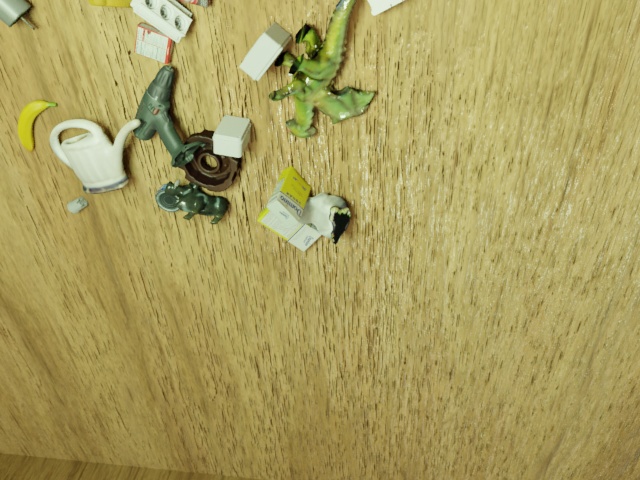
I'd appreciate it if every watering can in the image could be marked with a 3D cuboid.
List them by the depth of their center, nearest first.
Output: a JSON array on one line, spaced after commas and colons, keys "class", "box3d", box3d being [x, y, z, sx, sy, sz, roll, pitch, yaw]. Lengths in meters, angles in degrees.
[{"class": "watering can", "box3d": [-0.603, -0.235, 1.435, 0.347, 0.106, 0.219, 1, 127, 25]}]

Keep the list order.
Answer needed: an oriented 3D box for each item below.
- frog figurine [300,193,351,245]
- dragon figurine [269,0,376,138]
[{"class": "frog figurine", "box3d": [0.005, -0.075, 1.492, 0.161, 0.124, 0.134, 23, 147, 38]}, {"class": "dragon figurine", "box3d": [0.030, -0.394, 1.256, 0.240, 0.125, 0.404, 27, 130, -33]}]
